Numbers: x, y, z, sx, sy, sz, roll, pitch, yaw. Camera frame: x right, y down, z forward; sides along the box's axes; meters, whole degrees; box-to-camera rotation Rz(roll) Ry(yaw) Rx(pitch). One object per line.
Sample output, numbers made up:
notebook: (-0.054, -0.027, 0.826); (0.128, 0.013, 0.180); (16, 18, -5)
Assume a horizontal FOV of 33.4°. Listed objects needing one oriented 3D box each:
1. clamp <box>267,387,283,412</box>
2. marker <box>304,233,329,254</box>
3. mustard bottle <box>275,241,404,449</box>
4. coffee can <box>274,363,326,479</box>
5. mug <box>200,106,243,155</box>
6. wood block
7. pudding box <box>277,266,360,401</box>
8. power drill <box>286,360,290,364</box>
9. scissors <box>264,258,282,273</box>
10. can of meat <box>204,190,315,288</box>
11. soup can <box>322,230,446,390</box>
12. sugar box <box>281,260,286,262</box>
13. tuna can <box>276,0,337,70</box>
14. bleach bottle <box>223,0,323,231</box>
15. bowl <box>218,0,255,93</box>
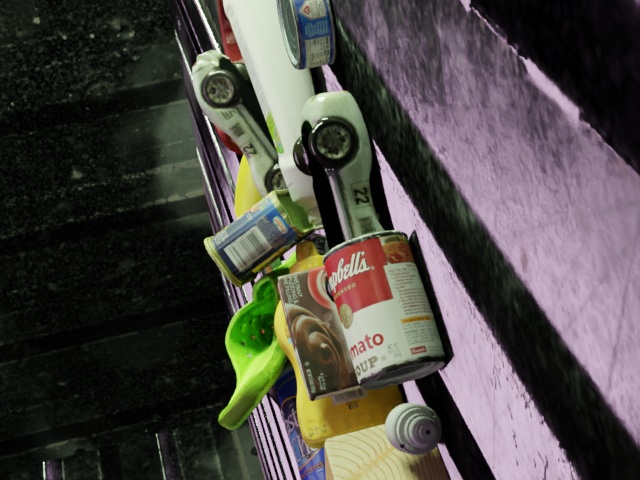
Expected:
clamp: (0.011, 0.226, 1.185); (0.210, 0.036, 0.164); (55, -176, -1)
marker: (-0.007, 0.001, 1.128); (0.121, 0.020, 0.020); (13, 117, 63)
mustard bottle: (0.009, 0.090, 0.994); (0.058, 0.096, 0.191); (91, 164, -69)
coffee can: (0.020, 0.190, 1.047); (0.103, 0.102, 0.140); (95, 160, -64)
mug: (-0.088, -0.168, 1.320); (0.117, 0.093, 0.081); (-56, 39, 26)
wood block: (0.059, 0.255, 0.938); (0.206, 0.090, 0.090); (87, 167, -48)
pudding box: (0.018, 0.077, 0.940); (0.039, 0.090, 0.113); (109, 146, -77)
power drill: (-0.034, 0.164, 1.401); (0.184, 0.057, 0.187); (61, 178, 1)
scissors: (-0.066, 0.031, 1.289); (0.096, 0.016, 0.202); (56, 170, 10)
can of meat: (-0.055, -0.004, 1.041); (0.057, 0.084, 0.102); (54, -170, 2)
soup can: (0.048, 0.053, 0.792); (0.068, 0.068, 0.102); (102, 154, -70)
sugar box: (-0.007, 0.098, 1.278); (0.176, 0.048, 0.093); (-122, 20, -62)
tuna can: (-0.013, -0.193, 0.933); (0.086, 0.033, 0.086); (167, 90, -81)
bleach bottle: (-0.029, -0.131, 1.042); (0.102, 0.068, 0.251); (108, 146, -84)
bowl: (-0.072, -0.213, 1.207); (0.162, 0.055, 0.162); (167, 90, -81)
